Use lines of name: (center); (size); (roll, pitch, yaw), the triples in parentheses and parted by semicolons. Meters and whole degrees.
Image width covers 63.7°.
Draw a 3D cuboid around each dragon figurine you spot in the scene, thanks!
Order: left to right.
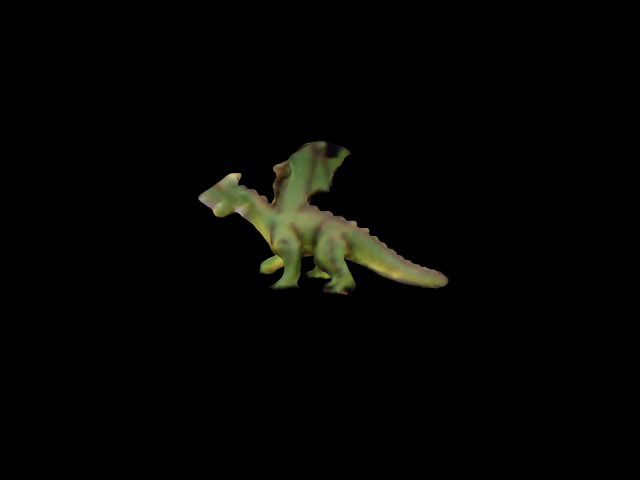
dragon figurine: (0.003, -0.043, 0.850); (0.410, 0.242, 0.122); (1, 4, 7)
